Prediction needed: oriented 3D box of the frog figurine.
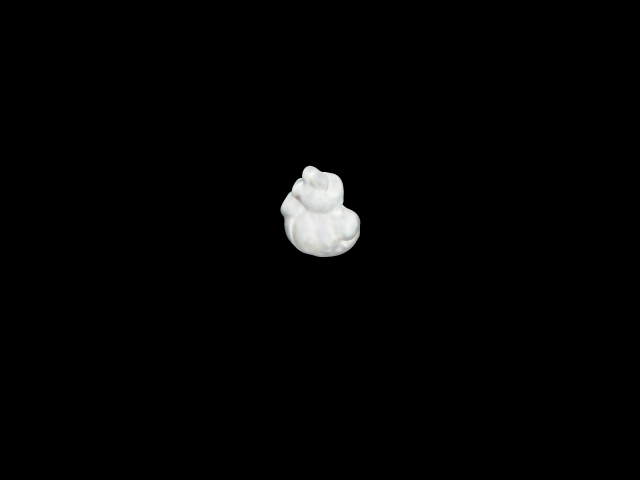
[{"bbox_3d":[0.003,-0.043,0.850,0.138,0.124,0.157,30,-18,11],"label":"frog figurine"}]
